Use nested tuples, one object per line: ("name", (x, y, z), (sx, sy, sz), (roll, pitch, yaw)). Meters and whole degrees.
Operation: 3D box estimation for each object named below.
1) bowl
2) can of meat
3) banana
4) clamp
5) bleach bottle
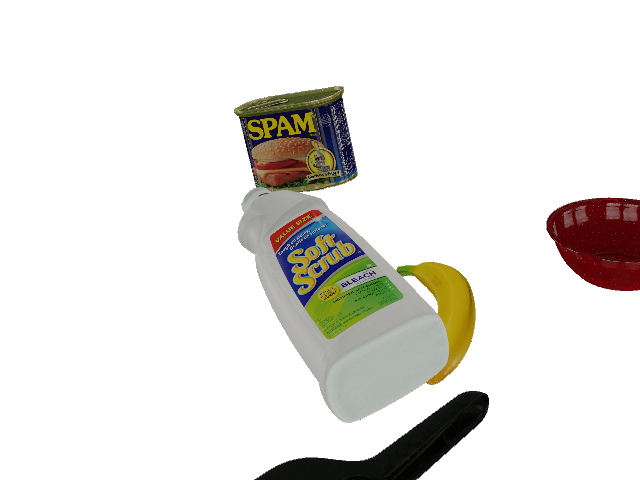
("bowl", (0.325, 0.009, 1.158), (0.162, 0.055, 0.162), (-2, 27, 1))
("can of meat", (-0.021, -0.091, 0.989), (0.102, 0.084, 0.057), (-5, 18, 26))
("banana", (0.124, 0.073, 1.072), (0.070, 0.037, 0.198), (-30, 27, 13))
("clamp", (0.028, 0.157, 0.650), (0.210, 0.036, 0.164), (-7, 30, 3))
("bleach bottle", (-0.006, 0.030, 0.832), (0.102, 0.068, 0.251), (-27, 39, -14))
